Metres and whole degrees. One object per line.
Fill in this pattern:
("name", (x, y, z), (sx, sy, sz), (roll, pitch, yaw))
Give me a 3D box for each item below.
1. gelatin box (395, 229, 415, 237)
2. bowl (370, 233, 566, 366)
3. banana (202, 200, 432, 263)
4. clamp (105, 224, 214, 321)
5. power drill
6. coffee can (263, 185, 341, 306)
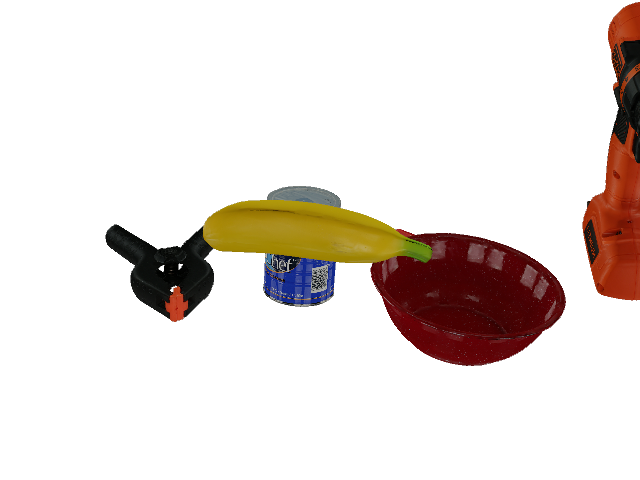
("gelatin box", (0.115, 0.038, 1.319), (0.030, 0.089, 0.073), (-25, 35, -37))
("bowl", (0.119, 0.056, 0.891), (0.162, 0.055, 0.162), (5, 29, -3))
("banana", (-0.022, -0.003, 0.754), (0.198, 0.037, 0.069), (7, -23, 36))
("clamp", (-0.138, 0.022, 1.047), (0.120, 0.039, 0.172), (-14, 33, -15))
("power drill", (0.229, -0.051, 0.752), (0.057, 0.188, 0.184), (4, 37, 6))
("coffee can", (-0.027, 0.007, 1.491), (0.103, 0.140, 0.103), (3, 25, -2))
